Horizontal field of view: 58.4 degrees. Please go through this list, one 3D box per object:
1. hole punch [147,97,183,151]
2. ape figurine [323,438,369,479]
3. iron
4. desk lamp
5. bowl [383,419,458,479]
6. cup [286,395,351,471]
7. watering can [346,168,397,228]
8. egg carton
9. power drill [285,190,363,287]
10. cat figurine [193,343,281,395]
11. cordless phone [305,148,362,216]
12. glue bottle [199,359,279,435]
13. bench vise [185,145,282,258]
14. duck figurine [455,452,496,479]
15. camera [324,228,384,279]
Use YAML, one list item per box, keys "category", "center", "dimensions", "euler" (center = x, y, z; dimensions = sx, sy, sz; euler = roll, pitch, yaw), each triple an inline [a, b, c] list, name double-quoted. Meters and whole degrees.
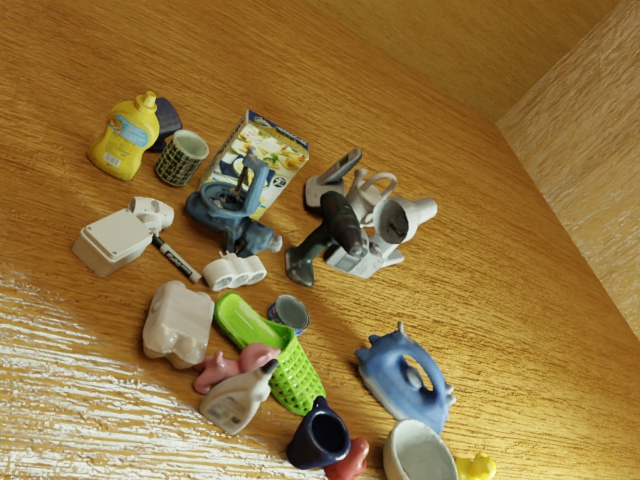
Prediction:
- category: "hole punch"
  center: [-0.369, -0.254, 1.250]
  dimensions: [0.101, 0.091, 0.108]
  euler: [-7, 57, -52]
- category: "ape figurine"
  center: [0.050, 0.369, 0.976]
  dimensions: [0.078, 0.092, 0.076]
  euler: [46, 31, 5]
- category: "iron"
  center: [0.199, 0.292, 1.193]
  dimensions: [0.258, 0.141, 0.119]
  euler: [47, 31, 6]
- category: "desk lamp"
  center: [0.205, -0.032, 1.522]
  dimensions: [0.204, 0.213, 0.118]
  euler: [-11, 59, -54]
- category: "bowl"
  center: [0.173, 0.425, 1.066]
  dimensions: [0.168, 0.074, 0.167]
  euler: [30, 33, -22]
- category: "cup"
  center: [-0.013, 0.327, 0.951]
  dimensions: [0.092, 0.094, 0.117]
  euler: [23, 36, -30]
- category: "watering can"
  center: [0.126, -0.120, 1.558]
  dimensions: [0.101, 0.193, 0.172]
  euler: [-8, 58, -53]
- category: "egg carton"
  center: [-0.234, 0.138, 0.950]
  dimensions: [0.107, 0.069, 0.150]
  euler: [28, 34, -24]
- category: "power drill"
  center: [0.012, 0.005, 1.261]
  dimensions: [0.076, 0.208, 0.229]
  euler: [25, 35, -28]
- category: "cat figurine"
  center: [-0.128, 0.205, 0.944]
  dimensions: [0.128, 0.117, 0.067]
  euler: [18, 39, -36]
- category: "cordless phone"
  center: [0.044, -0.157, 1.516]
  dimensions: [0.094, 0.184, 0.147]
  euler: [27, 34, -25]
- category: "glue bottle"
  center: [-0.113, 0.231, 0.876]
  dimensions: [0.078, 0.173, 0.037]
  euler: [39, 31, -7]
- category: "bench vise"
  center: [-0.145, -0.076, 1.166]
  dimensions: [0.208, 0.219, 0.121]
  euler: [33, 32, -17]
- category: "duck figurine"
  center: [0.318, 0.477, 1.159]
  dimensions: [0.077, 0.086, 0.104]
  euler: [39, 31, -8]
- category: "camera"
  center: [0.085, 0.007, 1.447]
  dimensions: [0.144, 0.100, 0.136]
  euler: [22, 37, -31]
